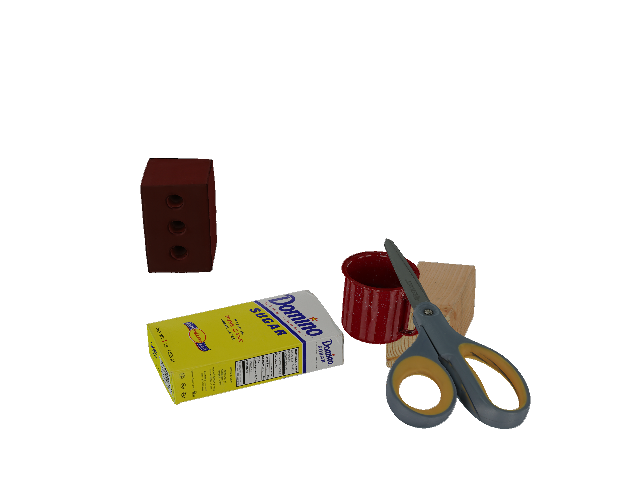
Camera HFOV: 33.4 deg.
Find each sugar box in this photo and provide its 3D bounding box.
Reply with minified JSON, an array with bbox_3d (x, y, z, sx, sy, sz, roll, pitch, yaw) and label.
[{"bbox_3d":[-0.074,0.102,1.056,0.176,0.048,0.093,-14,32,-18],"label":"sugar box"}]

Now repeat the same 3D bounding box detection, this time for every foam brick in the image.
[{"bbox_3d":[-0.111,-0.020,0.845,0.053,0.078,0.051,-1,27,1],"label":"foam brick"}]

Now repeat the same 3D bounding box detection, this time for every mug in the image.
[{"bbox_3d":[0.077,0.074,1.270,0.117,0.081,0.093,25,34,33],"label":"mug"}]

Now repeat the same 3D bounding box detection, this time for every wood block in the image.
[{"bbox_3d":[0.164,0.108,1.558,0.091,0.090,0.205,5,20,16],"label":"wood block"}]

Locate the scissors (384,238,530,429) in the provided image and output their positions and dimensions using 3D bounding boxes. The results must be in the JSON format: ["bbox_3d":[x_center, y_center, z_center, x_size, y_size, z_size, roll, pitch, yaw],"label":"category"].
[{"bbox_3d":[0.059,0.061,0.708,0.096,0.016,0.202,-14,37,-25],"label":"scissors"}]
